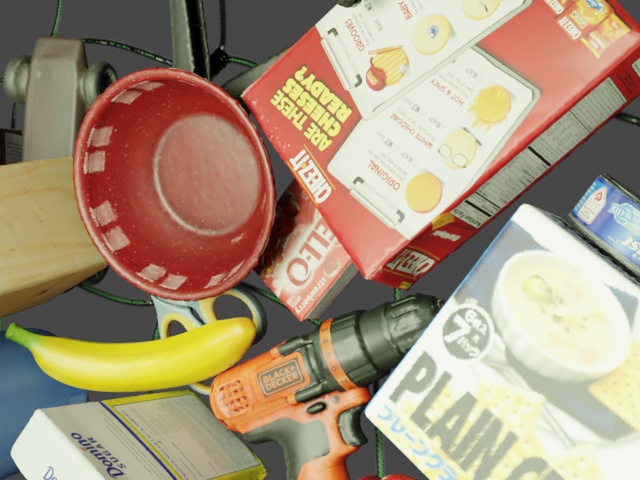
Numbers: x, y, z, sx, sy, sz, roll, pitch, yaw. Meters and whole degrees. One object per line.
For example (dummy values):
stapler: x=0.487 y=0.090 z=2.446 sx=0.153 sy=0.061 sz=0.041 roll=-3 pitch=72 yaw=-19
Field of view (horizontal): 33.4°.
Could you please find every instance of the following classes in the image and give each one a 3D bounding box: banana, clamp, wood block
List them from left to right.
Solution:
wood block: x=-0.245 y=0.010 z=0.723 sx=0.091 sy=0.205 sz=0.090 roll=-28 pitch=86 yaw=26
banana: x=-0.129 y=0.084 z=0.768 sx=0.198 sy=0.069 sz=0.037 roll=-5 pitch=60 yaw=19
clamp: x=-0.074 y=-0.103 z=0.785 sx=0.165 sy=0.036 sz=0.210 roll=26 pitch=102 yaw=25

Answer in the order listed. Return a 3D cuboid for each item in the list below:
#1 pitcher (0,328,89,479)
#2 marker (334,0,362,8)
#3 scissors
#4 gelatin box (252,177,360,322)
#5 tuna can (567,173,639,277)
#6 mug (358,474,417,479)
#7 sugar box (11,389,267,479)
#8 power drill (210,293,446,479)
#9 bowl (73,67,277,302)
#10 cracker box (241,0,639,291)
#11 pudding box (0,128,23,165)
pitcher: x=-0.293 y=0.135 z=0.774 sx=0.149 sy=0.242 sz=0.145 roll=20 pitch=102 yaw=27
marker: x=0.020 y=-0.177 z=0.678 sx=0.020 sy=0.121 sz=0.020 roll=2 pitch=125 yaw=2
scissors: x=-0.111 y=0.019 z=0.790 sx=0.096 sy=0.016 sz=0.202 roll=-29 pitch=88 yaw=21
gelatin box: x=-0.005 y=0.001 z=0.749 sx=0.073 sy=0.030 sz=0.089 roll=46 pitch=108 yaw=21
tuna can: x=0.188 y=-0.002 z=0.618 sx=0.086 sy=0.086 sz=0.034 roll=41 pitch=104 yaw=23
mug: x=0.041 y=0.185 z=0.621 sx=0.082 sy=0.093 sz=0.117 roll=36 pitch=128 yaw=25
sugar box: x=-0.117 y=0.151 z=0.721 sx=0.093 sy=0.176 sz=0.048 roll=41 pitch=106 yaw=22
power drill: x=0.028 y=0.145 z=0.715 sx=0.185 sy=0.057 sz=0.188 roll=-25 pitch=75 yaw=24
bowl: x=-0.092 y=-0.041 z=0.745 sx=0.162 sy=0.055 sz=0.162 roll=6 pitch=105 yaw=23
cracker box: x=0.079 y=-0.097 z=0.669 sx=0.214 sy=0.072 sz=0.164 roll=-42 pitch=62 yaw=16
pudding box: x=-0.304 y=-0.045 z=0.903 sx=0.114 sy=0.039 sz=0.090 roll=-6 pitch=85 yaw=29
